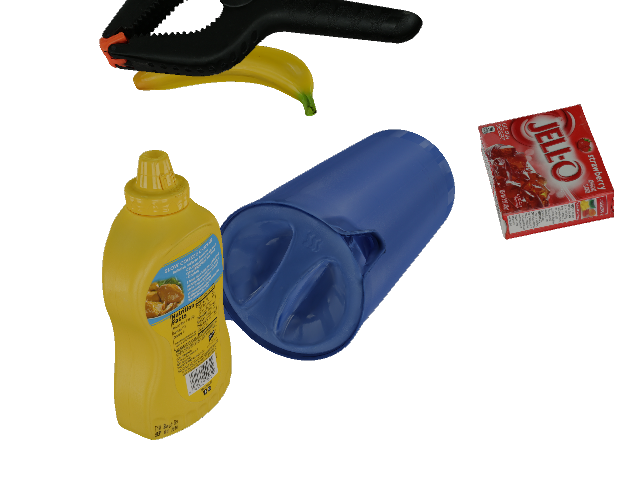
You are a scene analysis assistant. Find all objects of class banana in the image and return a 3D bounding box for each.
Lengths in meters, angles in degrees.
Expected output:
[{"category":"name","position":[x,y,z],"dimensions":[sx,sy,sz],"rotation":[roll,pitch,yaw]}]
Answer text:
[{"category":"banana","position":[-0.087,-0.166,1.050],"dimensions":[0.198,0.037,0.069],"rotation":[9,44,20]}]

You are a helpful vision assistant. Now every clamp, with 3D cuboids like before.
[{"category":"clamp","position":[-0.046,-0.162,0.725],"dimensions":[0.210,0.165,0.036],"rotation":[-31,-19,-5]}]

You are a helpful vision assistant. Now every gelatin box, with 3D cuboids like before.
[{"category":"gelatin box","position":[0.150,-0.048,0.717],"dimensions":[0.073,0.089,0.030],"rotation":[-11,-42,7]}]

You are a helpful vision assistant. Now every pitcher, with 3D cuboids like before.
[{"category":"pitcher","position":[0.016,-0.007,0.908],"dimensions":[0.149,0.145,0.242],"rotation":[23,31,18]}]

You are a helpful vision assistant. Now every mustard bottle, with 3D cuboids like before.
[{"category":"mustard bottle","position":[-0.102,0.031,0.708],"dimensions":[0.058,0.192,0.096],"rotation":[17,33,29]}]
